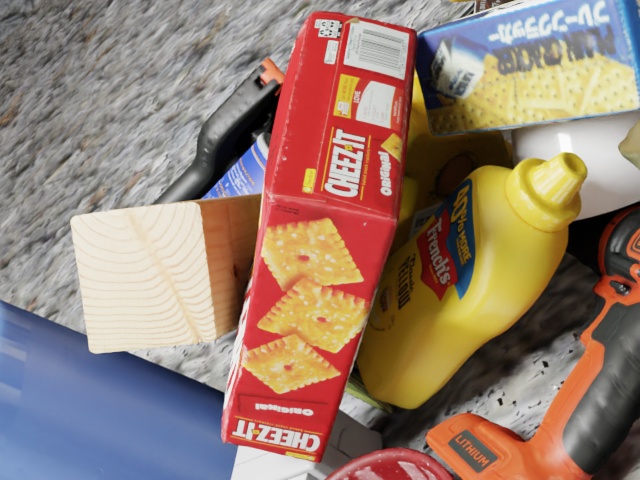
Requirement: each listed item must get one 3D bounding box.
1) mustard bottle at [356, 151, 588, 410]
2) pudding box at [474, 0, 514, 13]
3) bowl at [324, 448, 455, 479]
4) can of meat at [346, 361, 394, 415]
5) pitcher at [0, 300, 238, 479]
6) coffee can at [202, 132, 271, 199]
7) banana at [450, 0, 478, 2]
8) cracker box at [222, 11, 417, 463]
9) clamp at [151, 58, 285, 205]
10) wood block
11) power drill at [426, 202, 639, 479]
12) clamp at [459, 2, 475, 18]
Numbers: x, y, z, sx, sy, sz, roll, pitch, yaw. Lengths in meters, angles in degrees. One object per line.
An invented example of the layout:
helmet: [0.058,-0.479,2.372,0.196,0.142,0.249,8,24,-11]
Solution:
mustard bottle: [0.086,0.014,0.607,0.192,0.058,0.096,-50,26,45]
pudding box: [0.154,-0.205,0.730,0.090,0.113,0.039,3,42,4]
bowl: [0.035,0.199,0.588,0.162,0.055,0.162,-37,31,27]
can of meat: [0.033,0.064,0.748,0.084,0.057,0.102,-56,29,-11]
pitcher: [-0.161,0.143,0.747,0.145,0.242,0.149,-11,55,49]
coffee can: [-0.059,-0.007,0.918,0.140,0.102,0.103,-45,28,13]
banana: [0.176,-0.191,0.673,0.198,0.037,0.069,-13,6,23]
cracker box: [-0.004,0.001,0.622,0.214,0.072,0.164,105,176,-45]
clamp: [-0.075,-0.075,0.957,0.164,0.036,0.210,-17,-30,-52]
wood block: [-0.086,0.016,0.767,0.090,0.091,0.206,-6,2,14]
power drill: [0.142,0.061,0.585,0.187,0.057,0.184,-53,20,1]
clamp: [0.096,-0.140,0.908,0.172,0.039,0.120,-36,22,37]
